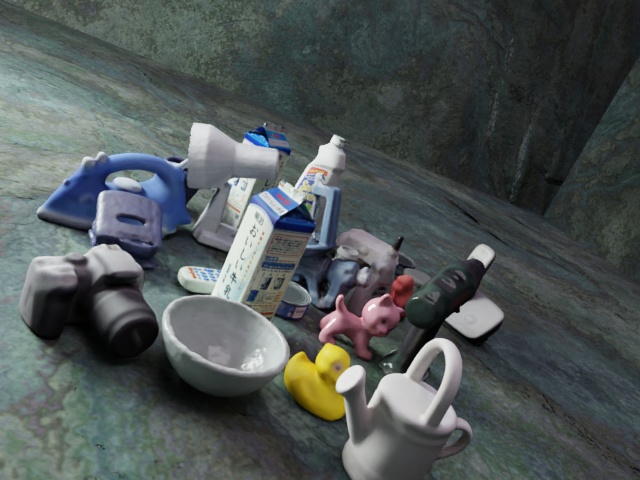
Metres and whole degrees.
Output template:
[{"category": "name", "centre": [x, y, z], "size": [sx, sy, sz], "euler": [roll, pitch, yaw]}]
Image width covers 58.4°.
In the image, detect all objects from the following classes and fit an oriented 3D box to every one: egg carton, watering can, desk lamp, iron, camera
[{"category": "egg carton", "centre": [0.108, 0.031, 1.333], "size": [0.150, 0.069, 0.107], "euler": [30, 19, 14]}, {"category": "watering can", "centre": [0.102, 0.201, 0.671], "size": [0.173, 0.194, 0.100], "euler": [13, 22, -32]}, {"category": "desk lamp", "centre": [-0.175, -0.097, 1.094], "size": [0.203, 0.213, 0.118], "euler": [21, 19, -13]}, {"category": "iron", "centre": [-0.338, -0.092, 0.987], "size": [0.259, 0.141, 0.118], "euler": [3, 29, -49]}, {"category": "camera", "centre": [-0.265, 0.073, 0.697], "size": [0.144, 0.101, 0.136], "euler": [3, 28, -48]}]

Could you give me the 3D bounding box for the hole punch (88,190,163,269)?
[{"category": "hole punch", "centre": [-0.302, -0.017, 0.908], "size": [0.109, 0.091, 0.100], "euler": [13, 22, -32]}]

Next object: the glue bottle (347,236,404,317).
[{"category": "glue bottle", "centre": [0.115, 0.067, 1.082], "size": [0.078, 0.173, 0.037], "euler": [5, 27, -46]}]

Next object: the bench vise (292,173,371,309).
[{"category": "bench vise", "centre": [0.011, 0.000, 1.057], "size": [0.207, 0.219, 0.121], "euler": [24, 19, -2]}]

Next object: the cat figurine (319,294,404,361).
[{"category": "cat figurine", "centre": [0.076, 0.130, 0.950], "size": [0.128, 0.118, 0.067], "euler": [21, 19, -12]}]

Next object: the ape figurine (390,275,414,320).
[{"category": "ape figurine", "centre": [0.157, 0.110, 1.146], "size": [0.076, 0.092, 0.078], "euler": [22, 19, -8]}]

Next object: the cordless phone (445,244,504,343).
[{"category": "cordless phone", "centre": [0.338, 0.113, 1.222], "size": [0.094, 0.185, 0.147], "euler": [6, 26, -44]}]

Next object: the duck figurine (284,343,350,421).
[{"category": "duck figurine", "centre": [0.005, 0.180, 0.776], "size": [0.104, 0.086, 0.078], "euler": [36, 22, 31]}]

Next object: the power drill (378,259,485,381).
[{"category": "power drill", "centre": [0.185, 0.131, 0.941], "size": [0.075, 0.208, 0.230], "euler": [33, 20, 22]}]

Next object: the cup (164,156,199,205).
[{"category": "cup", "centre": [-0.296, -0.117, 1.183], "size": [0.092, 0.095, 0.117], "euler": [13, 22, -33]}]

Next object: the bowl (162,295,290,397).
[{"category": "bowl", "centre": [-0.127, 0.144, 0.722], "size": [0.167, 0.075, 0.167], "euler": [22, 19, -8]}]
